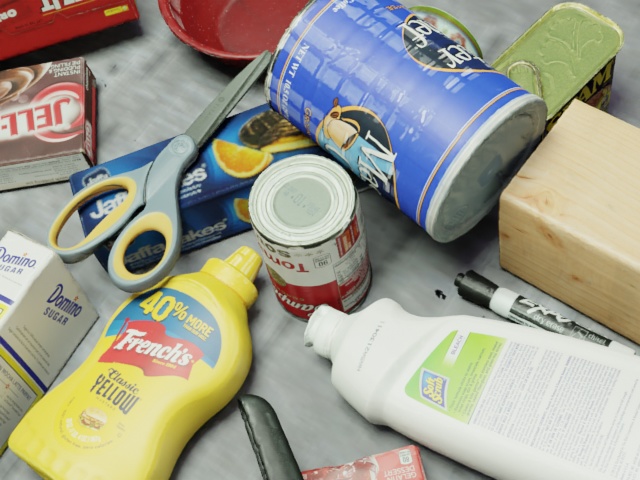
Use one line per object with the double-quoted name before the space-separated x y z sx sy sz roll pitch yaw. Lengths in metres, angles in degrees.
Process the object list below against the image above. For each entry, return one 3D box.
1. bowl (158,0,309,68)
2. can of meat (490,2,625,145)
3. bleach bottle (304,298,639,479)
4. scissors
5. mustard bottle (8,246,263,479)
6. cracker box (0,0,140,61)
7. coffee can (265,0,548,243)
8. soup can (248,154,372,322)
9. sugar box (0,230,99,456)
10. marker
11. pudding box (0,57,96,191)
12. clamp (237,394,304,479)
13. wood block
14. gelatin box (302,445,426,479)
"bowl" -0.041 -0.185 0.822 0.162 0.055 0.162 -4 59 7
"can of meat" 0.153 -0.094 0.718 0.057 0.084 0.102 38 71 26
"bleach bottle" 0.109 0.088 0.631 0.251 0.068 0.102 20 63 22
"scissors" -0.085 -0.041 0.695 0.201 0.016 0.096 -37 63 -12
"mustard bottle" -0.099 0.080 0.671 0.096 0.058 0.191 26 67 28
"cracker box" -0.251 -0.240 0.863 0.164 0.072 0.214 -19 49 -5
"coffee can" 0.051 -0.080 0.649 0.140 0.103 0.102 40 73 22
"soup can" -0.004 0.001 0.677 0.068 0.102 0.068 -4 59 6
"sugar box" -0.215 0.090 0.666 0.048 0.093 0.176 21 64 19
"marker" 0.139 0.051 0.672 0.121 0.020 0.020 27 67 23
"pudding box" -0.225 -0.084 0.801 0.113 0.039 0.090 -11 58 5
"clamp" -0.001 0.191 0.566 0.210 0.036 0.164 26 74 3
"wood block" 0.219 0.013 0.640 0.206 0.090 0.090 30 68 25
"gelatin box" 0.023 0.166 0.616 0.089 0.030 0.073 -13 59 2
